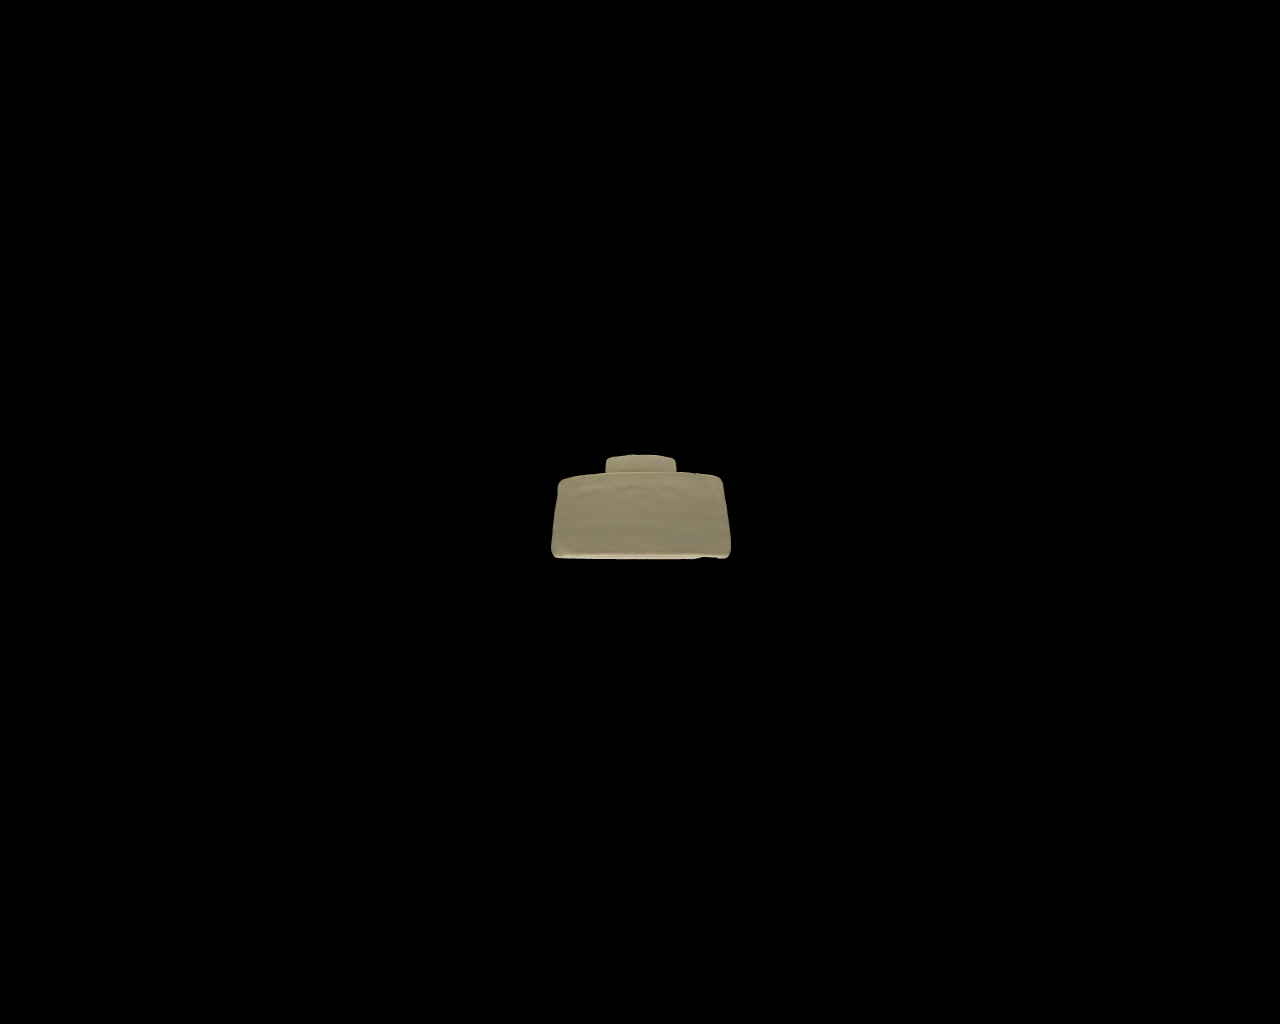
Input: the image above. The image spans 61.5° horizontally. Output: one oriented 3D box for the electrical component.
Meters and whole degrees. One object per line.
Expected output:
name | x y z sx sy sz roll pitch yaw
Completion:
electrical component | 0.001 -0.003 0.650 0.108 0.060 0.108 0 -3 0
